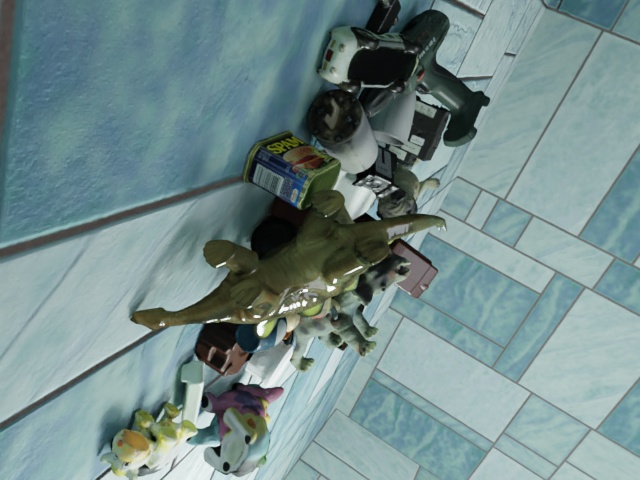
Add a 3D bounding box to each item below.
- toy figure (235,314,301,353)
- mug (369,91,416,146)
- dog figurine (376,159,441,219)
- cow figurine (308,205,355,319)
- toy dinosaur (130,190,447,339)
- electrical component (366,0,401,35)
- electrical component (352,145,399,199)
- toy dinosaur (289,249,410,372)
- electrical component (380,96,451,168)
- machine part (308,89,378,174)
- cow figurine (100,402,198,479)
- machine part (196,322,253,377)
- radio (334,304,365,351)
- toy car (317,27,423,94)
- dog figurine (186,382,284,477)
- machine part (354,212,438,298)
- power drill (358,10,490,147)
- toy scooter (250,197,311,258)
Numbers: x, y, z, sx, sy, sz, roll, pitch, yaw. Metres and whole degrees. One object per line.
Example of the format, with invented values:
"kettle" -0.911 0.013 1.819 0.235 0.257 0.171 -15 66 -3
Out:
"toy figure" -0.068 0.122 0.789 0.064 0.058 0.154 -52 167 21
"mug" 0.134 -0.227 0.953 0.109 0.081 0.107 9 101 -69
"dog figurine" 0.144 -0.094 1.141 0.172 0.121 0.190 -33 -171 49
"cow figurine" 0.002 0.045 0.886 0.085 0.127 0.194 10 120 -34
"toy dinosaur" 0.001 0.027 0.679 0.471 0.105 0.198 -18 160 -21
"electrical component" 0.088 -0.309 0.754 0.063 0.021 0.094 -61 166 8
"electrical component" 0.094 -0.138 0.932 0.048 0.074 0.119 -30 -133 45
"toy dinosaur" -0.006 0.145 1.055 0.405 0.192 0.131 -28 -174 36
"electrical component" 0.180 -0.213 1.054 0.058 0.115 0.134 -18 137 -61
"machine part" 0.039 -0.153 0.785 0.079 0.079 0.243 -60 164 2
"cow figurine" -0.243 0.286 0.733 0.098 0.068 0.167 -54 165 0
"machine part" -0.121 0.135 0.858 0.179 0.056 0.179 -55 165 -22
"radio" 0.029 0.158 1.239 0.073 0.131 0.229 -51 163 -30
"toy car" 0.074 -0.242 0.726 0.201 0.056 0.073 -19 140 -50
"dog figurine" -0.128 0.337 1.003 0.219 0.192 0.108 10 103 -58
"machine part" 0.142 0.025 1.154 0.087 0.201 0.202 -52 -149 6
"power drill" 0.175 -0.242 0.886 0.086 0.207 0.232 -5 -125 63
"toy scooter" -0.032 -0.035 0.794 0.183 0.075 0.135 -64 168 0
